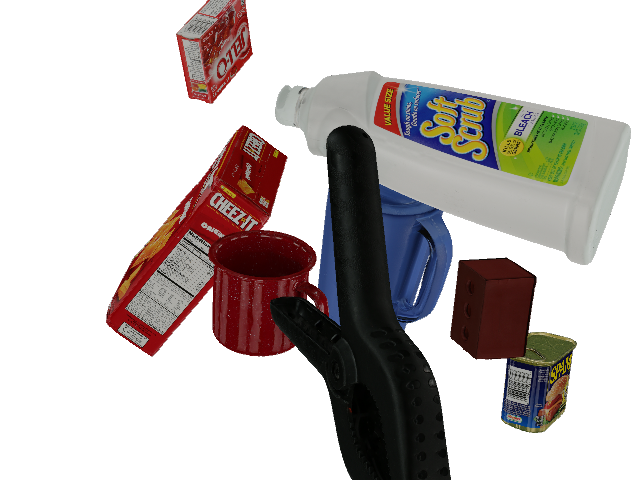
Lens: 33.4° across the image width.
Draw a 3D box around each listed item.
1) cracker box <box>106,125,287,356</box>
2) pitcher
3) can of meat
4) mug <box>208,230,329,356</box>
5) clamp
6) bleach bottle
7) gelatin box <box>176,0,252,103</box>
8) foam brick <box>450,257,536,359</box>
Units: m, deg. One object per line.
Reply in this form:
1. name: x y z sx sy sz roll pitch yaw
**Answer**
1. cracker box: -0.132 -0.004 1.139 0.072 0.214 0.164 36 23 -12
2. pitcher: 0.066 0.025 1.204 0.145 0.243 0.149 11 39 3
3. can of meat: 0.241 0.156 1.183 0.058 0.084 0.101 12 16 30
4. mug: -0.042 0.051 0.925 0.117 0.081 0.093 20 30 27
5. clamp: 0.024 0.056 0.553 0.036 0.165 0.210 -5 46 -21
6. bleach bottle: 0.082 -0.064 0.755 0.251 0.102 0.068 16 -36 20
7. gelatin box: -0.098 -0.186 1.014 0.030 0.073 0.089 15 47 20
8. foam brick: 0.152 0.060 0.945 0.051 0.078 0.053 -3 19 -21
